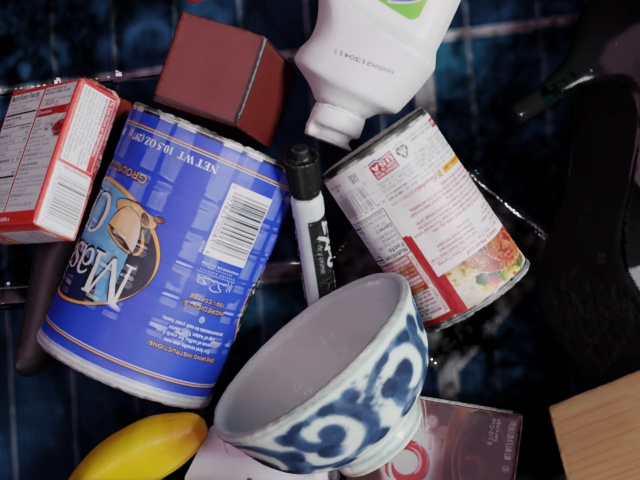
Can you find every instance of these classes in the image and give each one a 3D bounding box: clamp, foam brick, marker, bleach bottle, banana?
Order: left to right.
[{"bbox_3d":[-0.172,-0.017,0.644,0.120,0.039,0.171,30,85,13],"label":"clamp"},{"bbox_3d":[-0.121,0.163,0.604,0.070,0.037,0.198,29,113,13],"label":"banana"},{"bbox_3d":[-0.052,-0.088,0.603,0.053,0.078,0.051,18,89,10],"label":"foam brick"},{"bbox_3d":[-0.004,0.001,0.579,0.020,0.020,0.121,1,128,12],"label":"marker"},{"bbox_3d":[0.040,-0.175,0.597,0.102,0.068,0.251,21,93,9],"label":"bleach bottle"}]

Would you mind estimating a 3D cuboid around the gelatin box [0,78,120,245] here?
[{"bbox_3d":[-0.154,-0.043,0.596,0.073,0.030,0.089,-3,67,44],"label":"gelatin box"}]

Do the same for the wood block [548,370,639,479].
[{"bbox_3d":[0.220,0.092,0.475,0.206,0.090,0.090,-25,110,14],"label":"wood block"}]

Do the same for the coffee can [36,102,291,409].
[{"bbox_3d":[-0.082,0.008,0.590,0.103,0.102,0.140,23,91,12],"label":"coffee can"}]

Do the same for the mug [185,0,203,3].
[{"bbox_3d":[-0.101,-0.199,0.605,0.082,0.117,0.093,15,52,17],"label":"mug"}]

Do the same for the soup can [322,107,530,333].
[{"bbox_3d":[0.055,-0.011,0.570,0.068,0.068,0.102,-34,94,8],"label":"soup can"}]

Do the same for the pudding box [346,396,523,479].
[{"bbox_3d":[0.059,0.143,0.582,0.090,0.039,0.113,8,82,13],"label":"pudding box"}]
